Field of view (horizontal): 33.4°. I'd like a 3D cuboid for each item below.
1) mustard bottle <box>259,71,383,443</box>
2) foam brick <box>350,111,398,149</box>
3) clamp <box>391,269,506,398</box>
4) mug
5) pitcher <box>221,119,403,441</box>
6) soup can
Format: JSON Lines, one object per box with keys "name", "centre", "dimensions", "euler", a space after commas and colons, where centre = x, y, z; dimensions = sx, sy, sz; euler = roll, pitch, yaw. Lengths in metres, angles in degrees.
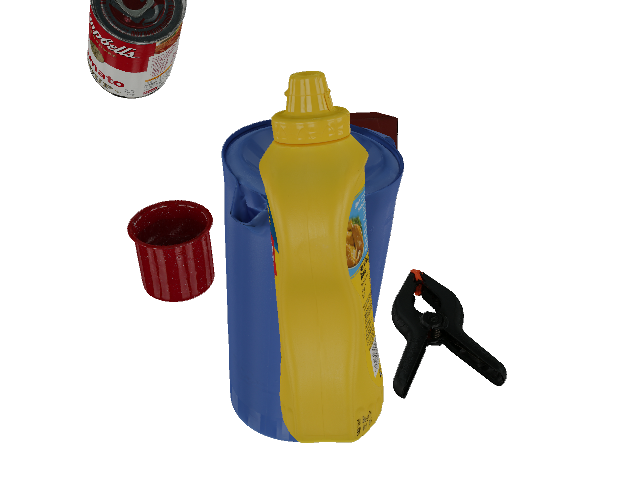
{"name": "mustard bottle", "centre": [0.001, 0.005, 0.576], "dimensions": [0.058, 0.192, 0.096], "euler": [-2, 18, 8]}
{"name": "foam brick", "centre": [0.031, -0.096, 1.041], "dimensions": [0.078, 0.051, 0.053], "euler": [-4, 14, -21]}
{"name": "clamp", "centre": [0.133, 0.100, 1.158], "dimensions": [0.120, 0.171, 0.039], "euler": [4, -44, -7]}
{"name": "mug", "centre": [-0.171, 0.010, 1.189], "dimensions": [0.117, 0.081, 0.093], "euler": [25, 44, 34]}
{"name": "pitcher", "centre": [-0.007, 0.031, 0.842], "dimensions": [0.149, 0.243, 0.145], "euler": [-2, 33, -11]}
{"name": "soup can", "centre": [-0.140, -0.157, 0.801], "dimensions": [0.068, 0.068, 0.102], "euler": [0, -16, -14]}
